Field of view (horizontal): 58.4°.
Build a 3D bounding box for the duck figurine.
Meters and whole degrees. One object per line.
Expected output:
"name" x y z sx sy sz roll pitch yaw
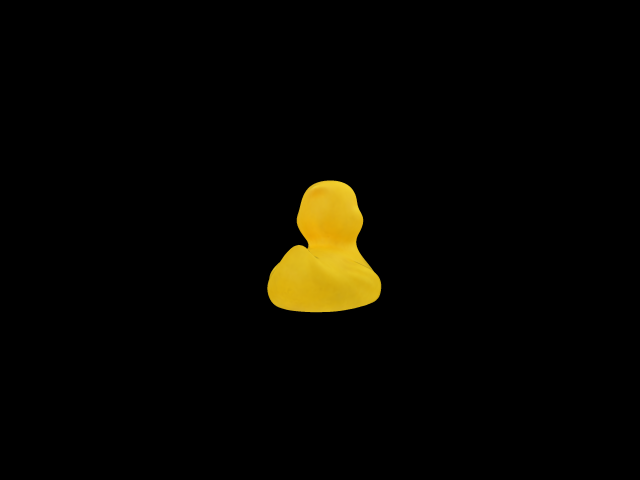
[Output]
"duck figurine" 0.004 0.001 0.400 0.077 0.086 0.105 2 5 24
